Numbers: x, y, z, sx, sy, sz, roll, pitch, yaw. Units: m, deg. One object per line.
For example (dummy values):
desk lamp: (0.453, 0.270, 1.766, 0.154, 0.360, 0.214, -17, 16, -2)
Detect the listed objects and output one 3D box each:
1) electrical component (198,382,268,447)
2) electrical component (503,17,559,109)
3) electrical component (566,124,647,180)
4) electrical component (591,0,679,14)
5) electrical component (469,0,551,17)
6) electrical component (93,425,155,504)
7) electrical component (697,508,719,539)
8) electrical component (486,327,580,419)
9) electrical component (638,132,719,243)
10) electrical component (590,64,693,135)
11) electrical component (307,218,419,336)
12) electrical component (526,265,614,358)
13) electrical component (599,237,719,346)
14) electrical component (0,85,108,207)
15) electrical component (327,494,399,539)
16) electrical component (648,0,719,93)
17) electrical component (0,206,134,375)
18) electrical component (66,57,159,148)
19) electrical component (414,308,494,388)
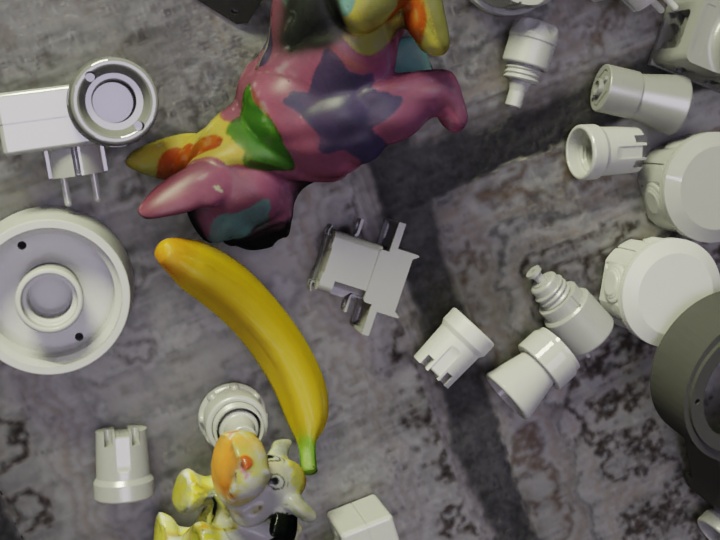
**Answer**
electrical component: (-0.083, 0.106, 0.728, 0.048, 0.062, 0.048, -2, 99, -14)
electrical component: (0.117, -0.145, 0.760, 0.035, 0.035, 0.061, 14, 97, -16)
electrical component: (0.180, -0.086, 0.782, 0.046, 0.040, 0.040, -5, 99, -20)
electrical component: (0.193, -0.208, 0.754, 0.077, 0.066, 0.047, 40, 87, -16)
electrical component: (0.108, -0.217, 0.738, 0.080, 0.051, 0.080, -2, 98, -14)
electrical component: (-0.160, 0.130, 0.725, 0.040, 0.040, 0.046, -3, 92, -14)
electrical component: (0.299, 0.197, 0.853, 0.046, 0.040, 0.040, -40, 105, -11)
electrical component: (0.127, 0.075, 0.788, 0.055, 0.045, 0.045, -41, 105, -6)
electrical component: (0.251, -0.062, 0.797, 0.080, 0.051, 0.080, -2, 98, -14)
electrical component: (0.202, -0.126, 0.781, 0.065, 0.044, 0.044, 11, 95, -11)
electrical component: (0.000, 0.000, 0.746, 0.064, 0.042, 0.081, 17, 93, -13)
electrical component: (0.152, 0.028, 0.790, 0.040, 0.040, 0.078, -46, 106, -5)
electrical component: (0.222, 0.014, 0.801, 0.080, 0.051, 0.080, -2, 98, -14)
electrical component: (-0.182, -0.079, 0.684, 0.083, 0.047, 0.075, -10, 100, -13)
electrical component: (-0.010, 0.210, 0.770, 0.077, 0.047, 0.065, -19, 102, -11)
electrical component: (0.323, -0.173, 0.795, 0.186, 0.060, 0.105, 17, 93, -16)
electrical component: (-0.198, 0.015, 0.686, 0.108, 0.060, 0.108, -2, 98, -14)
electrical component: (-0.146, -0.100, 0.639, 0.055, 0.047, 0.055, -2, 98, -14)
electrical component: (0.067, 0.057, 0.773, 0.040, 0.040, 0.046, 43, 91, -16)
